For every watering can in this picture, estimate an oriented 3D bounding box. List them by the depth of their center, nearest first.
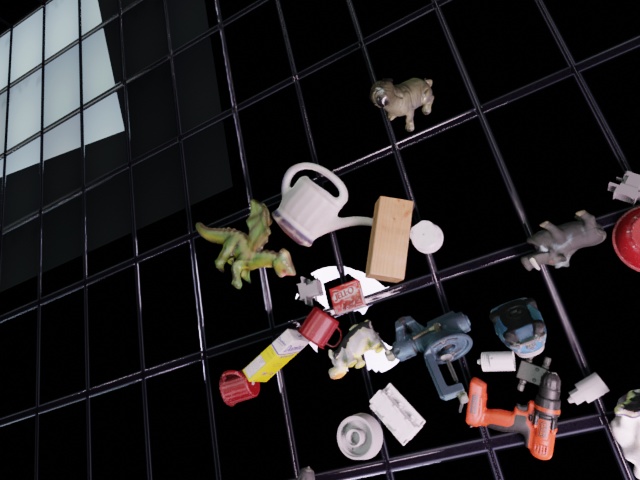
[{"bbox_3d":[0.005,-0.074,1.480,0.351,0.103,0.223,41,96,22],"label":"watering can"}]

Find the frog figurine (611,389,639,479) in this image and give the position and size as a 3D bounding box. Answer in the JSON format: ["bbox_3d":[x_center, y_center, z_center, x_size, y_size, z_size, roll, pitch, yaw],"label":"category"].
[{"bbox_3d":[0.651,0.382,1.008,0.137,0.124,0.158,-13,105,15],"label":"frog figurine"}]

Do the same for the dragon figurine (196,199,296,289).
[{"bbox_3d":[-0.222,-0.010,1.534,0.416,0.122,0.240,44,108,29],"label":"dragon figurine"}]
